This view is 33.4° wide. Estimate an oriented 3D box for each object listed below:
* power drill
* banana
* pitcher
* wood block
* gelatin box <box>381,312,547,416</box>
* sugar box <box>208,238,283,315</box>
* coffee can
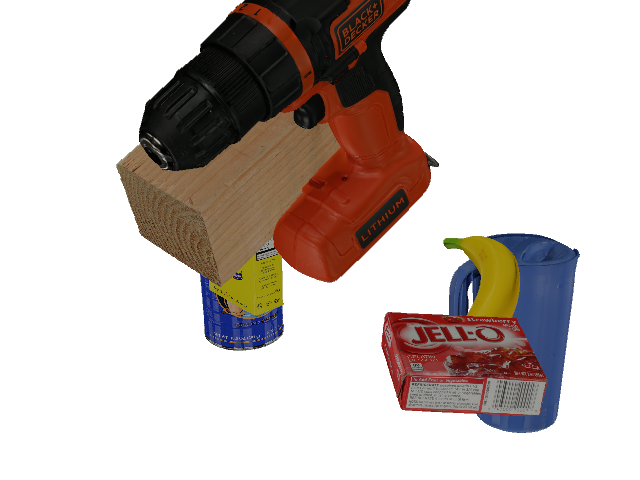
[{"bbox_3d":[-0.004,-0.059,0.567,0.057,0.184,0.187,36,-22,29],"label":"power drill"},{"bbox_3d":[0.159,0.046,1.023,0.070,0.037,0.197,-24,25,16],"label":"banana"},{"bbox_3d":[0.248,0.120,1.372,0.149,0.243,0.144,5,18,16],"label":"pitcher"},{"bbox_3d":[-0.047,-0.076,0.835,0.091,0.205,0.090,31,-29,27],"label":"wood block"},{"bbox_3d":[0.086,0.074,0.658,0.089,0.030,0.073,4,25,-7],"label":"gelatin box"},{"bbox_3d":[-0.084,-0.018,1.136,0.048,0.176,0.093,-21,28,-35],"label":"sugar box"},{"bbox_3d":[-0.099,0.051,1.334,0.103,0.140,0.103,-2,25,1],"label":"coffee can"}]
